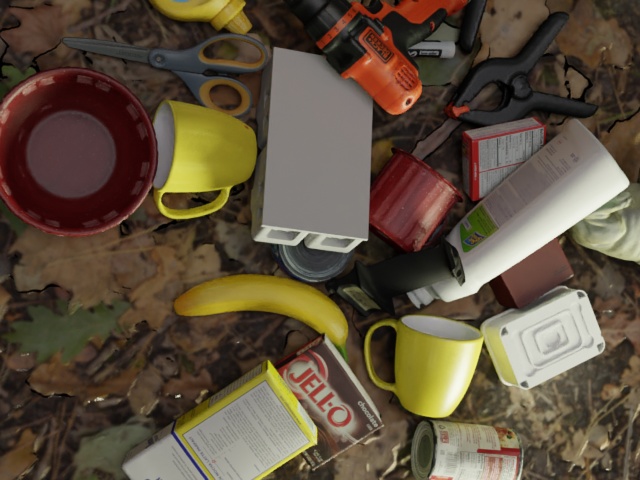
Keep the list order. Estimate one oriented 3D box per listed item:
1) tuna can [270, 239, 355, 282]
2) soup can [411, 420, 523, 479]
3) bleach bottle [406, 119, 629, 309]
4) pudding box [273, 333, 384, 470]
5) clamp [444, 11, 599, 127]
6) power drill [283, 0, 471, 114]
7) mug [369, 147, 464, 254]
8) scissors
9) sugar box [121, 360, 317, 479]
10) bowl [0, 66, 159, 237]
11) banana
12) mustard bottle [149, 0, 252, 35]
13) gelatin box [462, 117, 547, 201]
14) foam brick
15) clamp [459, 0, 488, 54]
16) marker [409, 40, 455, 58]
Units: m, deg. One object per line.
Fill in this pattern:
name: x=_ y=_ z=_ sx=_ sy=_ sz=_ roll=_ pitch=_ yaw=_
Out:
tuna can: x=-0.007 y=0.001 z=1.109 sx=0.086 sy=0.034 sz=0.086 roll=0 pitch=92 yaw=-16
soup can: x=0.156 y=0.231 z=1.140 sx=0.102 sy=0.069 sz=0.068 roll=9 pitch=89 yaw=-14
bleach bottle: x=0.194 y=-0.017 z=1.120 sx=0.251 sy=0.102 sz=0.068 roll=-37 pitch=115 yaw=11
pudding box: x=-0.002 y=0.166 z=1.099 sx=0.090 sy=0.039 sz=0.113 roll=-34 pitch=101 yaw=10
clamp: x=0.222 y=-0.160 z=1.163 sx=0.171 sy=0.039 sz=0.120 roll=-30 pitch=94 yaw=-6
power drill: x=0.061 y=-0.242 z=1.076 sx=0.184 sy=0.057 sz=0.187 roll=46 pitch=59 yaw=-11
mug: x=0.094 y=-0.031 z=1.114 sx=0.081 sy=0.093 sz=0.117 roll=-53 pitch=139 yaw=-3
scissors: x=-0.152 y=-0.165 z=1.073 sx=0.201 sy=0.016 sz=0.096 roll=-4 pitch=115 yaw=1
sugar box: x=-0.099 y=0.207 z=1.065 sx=0.176 sy=0.048 sz=0.093 roll=-33 pitch=99 yaw=7
bowl: x=-0.240 y=-0.084 z=1.035 sx=0.162 sy=0.055 sz=0.162 roll=0 pitch=92 yaw=-15
banana: x=-0.048 y=0.071 z=1.098 sx=0.197 sy=0.037 sz=0.069 roll=19 pitch=86 yaw=-14
mustard bottle: x=-0.140 y=-0.275 z=1.055 sx=0.191 sy=0.058 sz=0.096 roll=45 pitch=81 yaw=-11
gelatin box: x=0.198 y=-0.088 z=1.148 sx=0.089 sy=0.030 sz=0.073 roll=-13 pitch=122 yaw=-13
foam brick: x=0.225 y=0.033 z=1.161 sx=0.078 sy=0.051 sz=0.053 roll=-30 pitch=99 yaw=-12
clamp: x=0.209 y=-0.320 z=1.139 sx=0.164 sy=0.036 sz=0.210 roll=-14 pitch=91 yaw=8
marker: x=0.084 y=-0.205 z=1.135 sx=0.121 sy=0.020 sz=0.020 roll=-1 pitch=92 yaw=-14
